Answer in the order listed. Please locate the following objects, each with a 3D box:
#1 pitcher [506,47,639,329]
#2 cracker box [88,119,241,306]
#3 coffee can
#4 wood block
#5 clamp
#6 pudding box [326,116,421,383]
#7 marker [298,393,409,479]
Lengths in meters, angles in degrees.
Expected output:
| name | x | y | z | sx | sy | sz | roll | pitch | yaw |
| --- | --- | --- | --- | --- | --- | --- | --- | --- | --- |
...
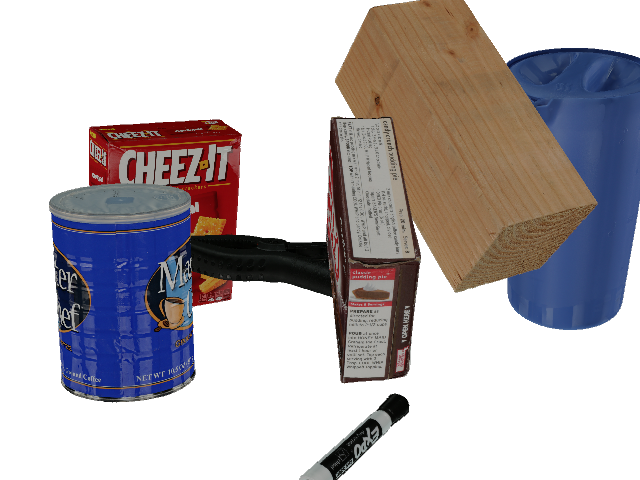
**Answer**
| name | x | y | z | sx | sy | sz | roll | pitch | yaw |
| --- | --- | --- | --- | --- | --- | --- | --- | --- | --- |
| pitcher | 0.238 | -0.048 | 0.975 | 0.149 | 0.243 | 0.145 | 2 | 29 | 9 |
| cracker box | -0.180 | -0.025 | 1.230 | 0.163 | 0.214 | 0.072 | -7 | 25 | -30 |
| coffee can | -0.146 | 0.036 | 0.798 | 0.103 | 0.140 | 0.103 | 0 | 15 | 0 |
| wood block | 0.104 | -0.077 | 0.811 | 0.090 | 0.206 | 0.091 | -14 | -27 | -29 |
| clamp | -0.039 | 0.021 | 0.960 | 0.210 | 0.036 | 0.164 | 5 | 12 | -2 |
| pudding box | 0.024 | 0.003 | 0.557 | 0.039 | 0.090 | 0.113 | -4 | 44 | -4 |
| marker | 0.027 | 0.143 | 0.758 | 0.020 | 0.020 | 0.120 | 0 | 22 | 39 |
